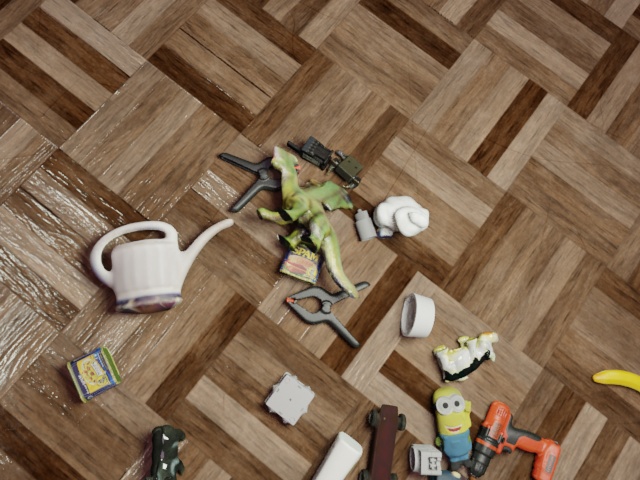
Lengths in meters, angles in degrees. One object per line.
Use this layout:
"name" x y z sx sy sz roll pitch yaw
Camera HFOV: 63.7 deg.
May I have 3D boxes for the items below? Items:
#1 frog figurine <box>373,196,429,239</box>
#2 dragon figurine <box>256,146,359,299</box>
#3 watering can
"frog figurine" 0.208 -0.064 1.295 0.137 0.157 0.124 11 76 -2
"dragon figurine" 0.004 -0.065 1.285 0.410 0.120 0.247 47 53 0
"watering can" -0.375 0.058 1.245 0.348 0.103 0.226 -8 78 -6
